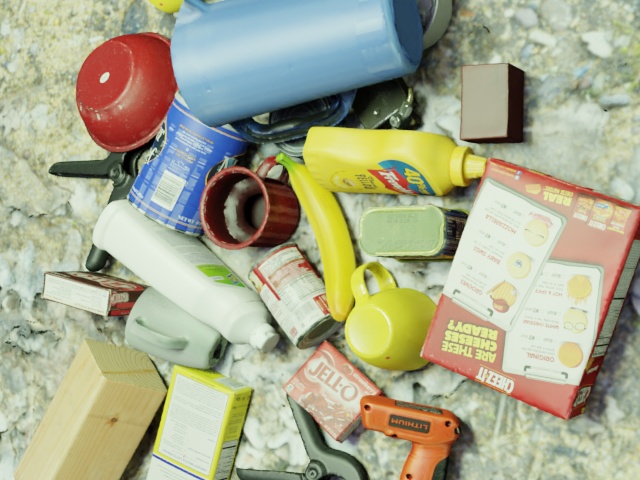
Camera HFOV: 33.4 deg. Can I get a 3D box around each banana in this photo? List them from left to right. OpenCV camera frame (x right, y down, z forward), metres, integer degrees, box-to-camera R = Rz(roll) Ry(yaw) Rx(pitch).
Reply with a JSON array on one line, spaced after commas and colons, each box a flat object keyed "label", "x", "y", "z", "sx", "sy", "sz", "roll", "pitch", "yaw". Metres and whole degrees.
[{"label": "banana", "x": 0.004, "y": -0.004, "z": 1.173, "sx": 0.037, "sy": 0.069, "sz": 0.198, "roll": -35, "pitch": 70, "yaw": 42}]

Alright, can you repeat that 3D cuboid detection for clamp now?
[{"label": "clamp", "x": -0.253, "y": -0.084, "z": 1.341, "sx": 0.210, "sy": 0.036, "sz": 0.165, "roll": -42, "pitch": 65, "yaw": 18}, {"label": "clamp", "x": -0.013, "y": 0.263, "z": 1.181, "sx": 0.172, "sy": 0.039, "sz": 0.120, "roll": 44, "pitch": 103, "yaw": 26}]

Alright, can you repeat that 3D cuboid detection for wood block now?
[{"label": "wood block", "x": -0.280, "y": 0.236, "z": 1.292, "sx": 0.206, "sy": 0.090, "sz": 0.090, "roll": -60, "pitch": 37, "yaw": 13}]

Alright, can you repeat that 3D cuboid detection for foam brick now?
[{"label": "foam brick", "x": 0.176, "y": -0.138, "z": 1.092, "sx": 0.053, "sy": 0.051, "sz": 0.078, "roll": 1, "pitch": 88, "yaw": 29}]

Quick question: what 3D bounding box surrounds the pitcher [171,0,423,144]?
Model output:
[{"label": "pitcher", "x": -0.018, "y": -0.194, "z": 1.111, "sx": 0.243, "sy": 0.149, "sz": 0.145, "roll": -8, "pitch": 81, "yaw": 24}]

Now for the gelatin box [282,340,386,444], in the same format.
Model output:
[{"label": "gelatin box", "x": 0.014, "y": 0.165, "z": 1.167, "sx": 0.089, "sy": 0.030, "sz": 0.073, "roll": 42, "pitch": 88, "yaw": 24}]

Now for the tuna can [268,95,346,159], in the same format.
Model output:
[{"label": "tuna can", "x": -0.016, "y": -0.134, "z": 1.211, "sx": 0.086, "sy": 0.033, "sz": 0.086, "roll": -2, "pitch": 86, "yaw": 30}]

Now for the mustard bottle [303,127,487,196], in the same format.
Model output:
[{"label": "mustard bottle", "x": 0.084, "y": -0.080, "z": 1.115, "sx": 0.192, "sy": 0.096, "sz": 0.058, "roll": 5, "pitch": 66, "yaw": 29}]

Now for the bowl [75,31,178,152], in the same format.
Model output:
[{"label": "bowl", "x": -0.248, "y": -0.192, "z": 1.316, "sx": 0.162, "sy": 0.055, "sz": 0.162, "roll": -10, "pitch": 70, "yaw": 29}]

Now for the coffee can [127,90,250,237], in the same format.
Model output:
[{"label": "coffee can", "x": -0.150, "y": -0.089, "z": 1.245, "sx": 0.103, "sy": 0.102, "sz": 0.140, "roll": 34, "pitch": 104, "yaw": 27}]

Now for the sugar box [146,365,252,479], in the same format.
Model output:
[{"label": "sugar box", "x": -0.146, "y": 0.244, "z": 1.257, "sx": 0.093, "sy": 0.048, "sz": 0.176, "roll": 19, "pitch": 100, "yaw": 30}]

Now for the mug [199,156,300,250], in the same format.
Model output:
[{"label": "mug", "x": -0.071, "y": -0.043, "z": 1.209, "sx": 0.093, "sy": 0.081, "sz": 0.117, "roll": 35, "pitch": 104, "yaw": 27}]

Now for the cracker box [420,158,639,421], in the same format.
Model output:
[{"label": "cracker box", "x": 0.213, "y": 0.045, "z": 1.050, "sx": 0.164, "sy": 0.072, "sz": 0.214, "roll": 22, "pitch": 99, "yaw": 30}]

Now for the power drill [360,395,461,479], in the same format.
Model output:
[{"label": "power drill", "x": 0.064, "y": 0.259, "z": 1.101, "sx": 0.184, "sy": 0.057, "sz": 0.188, "roll": 9, "pitch": 92, "yaw": 2}]

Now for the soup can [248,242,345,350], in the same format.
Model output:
[{"label": "soup can", "x": -0.025, "y": 0.062, "z": 1.185, "sx": 0.069, "sy": 0.068, "sz": 0.102, "roll": -44, "pitch": 68, "yaw": 20}]

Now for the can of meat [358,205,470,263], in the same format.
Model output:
[{"label": "can of meat", "x": 0.100, "y": -0.006, "z": 1.109, "sx": 0.102, "sy": 0.083, "sz": 0.057, "roll": -2, "pitch": 86, "yaw": 29}]

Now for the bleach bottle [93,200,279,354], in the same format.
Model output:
[{"label": "bleach bottle", "x": -0.147, "y": 0.046, "z": 1.235, "sx": 0.251, "sy": 0.102, "sz": 0.068, "roll": 39, "pitch": 113, "yaw": 27}]

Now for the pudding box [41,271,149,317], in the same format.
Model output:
[{"label": "pudding box", "x": -0.271, "y": 0.065, "z": 1.312, "sx": 0.114, "sy": 0.089, "sz": 0.039, "roll": 10, "pitch": 93, "yaw": 30}]
